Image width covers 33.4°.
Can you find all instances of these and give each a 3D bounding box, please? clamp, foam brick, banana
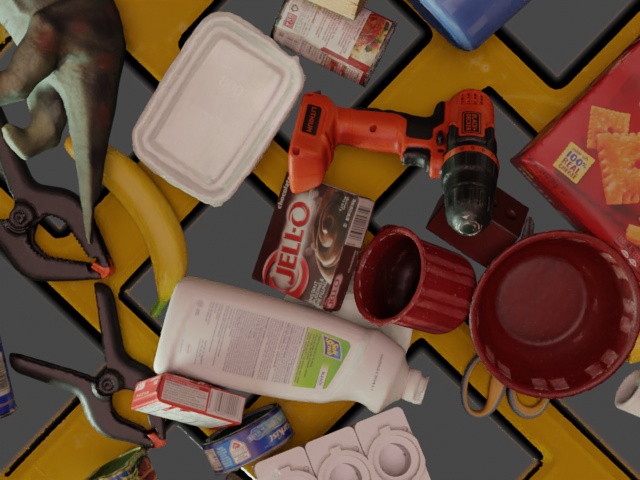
[{"bbox_3d":[-0.219,0.141,1.046,0.120,0.039,0.171,-31,92,2],"label":"clamp"},{"bbox_3d":[-0.288,-0.033,1.039,0.210,0.036,0.164,26,93,2],"label":"clamp"},{"bbox_3d":[0.149,-0.020,1.008,0.078,0.053,0.051,33,129,-1],"label":"foam brick"},{"bbox_3d":[-0.178,-0.023,1.036,0.069,0.037,0.198,-26,93,3],"label":"banana"}]

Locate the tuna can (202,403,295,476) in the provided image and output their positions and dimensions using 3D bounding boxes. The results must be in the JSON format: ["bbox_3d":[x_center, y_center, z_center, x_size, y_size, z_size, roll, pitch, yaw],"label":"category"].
[{"bbox_3d":[-0.069,0.190,1.022,0.086,0.086,0.034,-27,90,3],"label":"tuna can"}]

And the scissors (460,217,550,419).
[{"bbox_3d":[0.204,0.088,1.042,0.096,0.016,0.202,25,94,-1],"label":"scissors"}]

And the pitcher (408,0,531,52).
[{"bbox_3d":[0.190,-0.283,0.959,0.243,0.149,0.145,-45,103,7],"label":"pitcher"}]

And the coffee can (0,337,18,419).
[{"bbox_3d":[-0.355,0.106,1.017,0.103,0.103,0.140,-11,94,2],"label":"coffee can"}]

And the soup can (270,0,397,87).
[{"bbox_3d":[0.013,-0.196,1.003,0.102,0.068,0.068,26,94,0],"label":"soup can"}]

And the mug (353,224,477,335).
[{"bbox_3d":[0.088,0.033,1.003,0.081,0.117,0.093,18,126,-38],"label":"mug"}]

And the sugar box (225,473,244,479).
[{"bbox_3d":[-0.037,0.312,1.049,0.176,0.048,0.093,30,92,3],"label":"sugar box"}]

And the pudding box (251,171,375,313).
[{"bbox_3d":[-0.007,0.001,1.012,0.090,0.039,0.113,21,93,33],"label":"pudding box"}]

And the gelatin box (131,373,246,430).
[{"bbox_3d":[-0.125,0.154,1.012,0.089,0.073,0.030,21,67,-23],"label":"gelatin box"}]

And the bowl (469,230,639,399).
[{"bbox_3d":[0.214,0.064,0.997,0.162,0.055,0.162,-1,103,-4],"label":"bowl"}]

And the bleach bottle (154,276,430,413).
[{"bbox_3d":[-0.023,0.113,1.009,0.251,0.068,0.102,16,96,8],"label":"bleach bottle"}]

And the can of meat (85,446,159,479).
[{"bbox_3d":[-0.182,0.253,1.023,0.057,0.102,0.084,-25,90,4],"label":"can of meat"}]

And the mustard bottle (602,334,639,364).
[{"bbox_3d":[0.363,0.084,1.015,0.191,0.058,0.096,-11,93,2],"label":"mustard bottle"}]

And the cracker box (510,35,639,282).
[{"bbox_3d":[0.313,-0.090,0.998,0.214,0.072,0.164,-44,92,3],"label":"cracker box"}]

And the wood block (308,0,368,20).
[{"bbox_3d":[-0.037,-0.293,0.960,0.206,0.090,0.091,25,136,6],"label":"wood block"}]

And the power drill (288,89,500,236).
[{"bbox_3d":[0.068,-0.075,0.969,0.187,0.184,0.057,5,131,5],"label":"power drill"}]
